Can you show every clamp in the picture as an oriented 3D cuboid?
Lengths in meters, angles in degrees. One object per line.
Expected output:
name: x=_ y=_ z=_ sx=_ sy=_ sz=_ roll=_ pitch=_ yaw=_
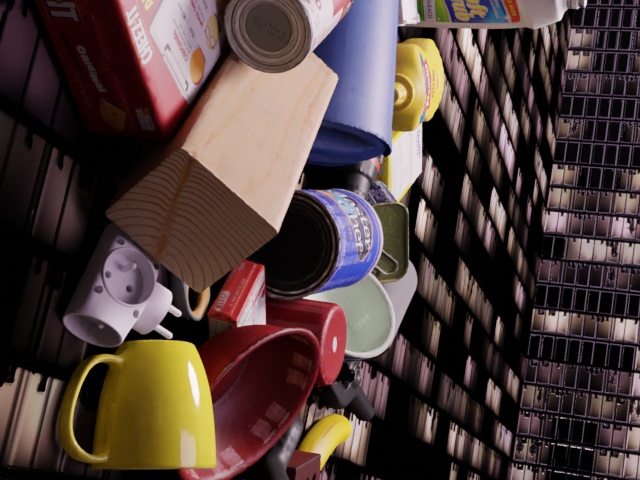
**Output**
clamp: x=-0.050 y=0.216 z=0.986 sx=0.165 sy=0.036 sz=0.209 roll=-52 pitch=-172 yaw=36
clamp: x=0.032 y=0.153 z=1.291 sx=0.171 sy=0.039 sz=0.120 roll=35 pitch=50 yaw=-66

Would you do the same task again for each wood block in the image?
wood block: x=-0.065 y=-0.073 z=0.785 sx=0.090 sy=0.091 sz=0.206 roll=42 pitch=37 yaw=-18

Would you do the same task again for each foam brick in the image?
foam brick: x=-0.036 y=0.249 z=1.100 sx=0.078 sy=0.051 sz=0.053 roll=-4 pitch=99 yaw=-71

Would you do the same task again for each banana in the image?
banana: x=-0.001 y=0.242 z=1.231 sx=0.197 sy=0.037 sz=0.070 roll=-42 pitch=153 yaw=-61

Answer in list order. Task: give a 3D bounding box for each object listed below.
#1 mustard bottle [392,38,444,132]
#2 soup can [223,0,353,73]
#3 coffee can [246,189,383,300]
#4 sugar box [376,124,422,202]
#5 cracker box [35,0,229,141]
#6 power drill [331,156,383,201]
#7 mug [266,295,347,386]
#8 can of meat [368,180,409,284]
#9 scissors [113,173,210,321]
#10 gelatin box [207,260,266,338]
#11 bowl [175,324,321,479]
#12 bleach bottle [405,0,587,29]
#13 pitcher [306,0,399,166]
mustard bottle: x=0.096 y=-0.171 z=1.184 sx=0.191 sy=0.058 sz=0.096 roll=-42 pitch=135 yaw=-70
soup can: x=-0.021 y=-0.171 z=0.778 sx=0.102 sy=0.069 sz=0.068 roll=-58 pitch=148 yaw=-54
coffee can: x=-0.007 y=0.001 z=1.034 sx=0.140 sy=0.103 sz=0.103 roll=-7 pitch=102 yaw=-70
sugar box: x=0.092 y=-0.104 z=1.377 sx=0.176 sy=0.048 sz=0.093 roll=-52 pitch=143 yaw=-63
cracker box: x=-0.112 y=-0.199 z=0.724 sx=0.164 sy=0.072 sz=0.213 roll=76 pitch=28 yaw=-44
power drill: x=0.030 y=-0.134 z=1.176 sx=0.187 sy=0.057 sz=0.184 roll=71 pitch=27 yaw=-56
mug: x=-0.027 y=0.107 z=1.040 sx=0.093 sy=0.082 sz=0.117 roll=75 pitch=28 yaw=-45
can of meat: x=0.066 y=-0.012 z=1.265 sx=0.084 sy=0.057 sz=0.102 roll=-118 pitch=-158 yaw=-63
scissors: x=-0.120 y=0.013 z=0.845 sx=0.201 sy=0.016 sz=0.096 roll=22 pitch=75 yaw=-70
gelatin box: x=-0.074 y=0.072 z=0.956 sx=0.089 sy=0.030 sz=0.073 roll=91 pitch=17 yaw=-44
bowl: x=-0.074 y=0.127 z=0.895 sx=0.161 sy=0.055 sz=0.162 roll=-35 pitch=146 yaw=-29
bleach bottle: x=0.196 y=-0.308 z=1.299 sx=0.068 sy=0.251 sz=0.102 roll=-62 pitch=151 yaw=-48
pitcher: x=0.006 y=-0.201 z=1.000 sx=0.149 sy=0.145 sz=0.243 roll=68 pitch=28 yaw=-76
